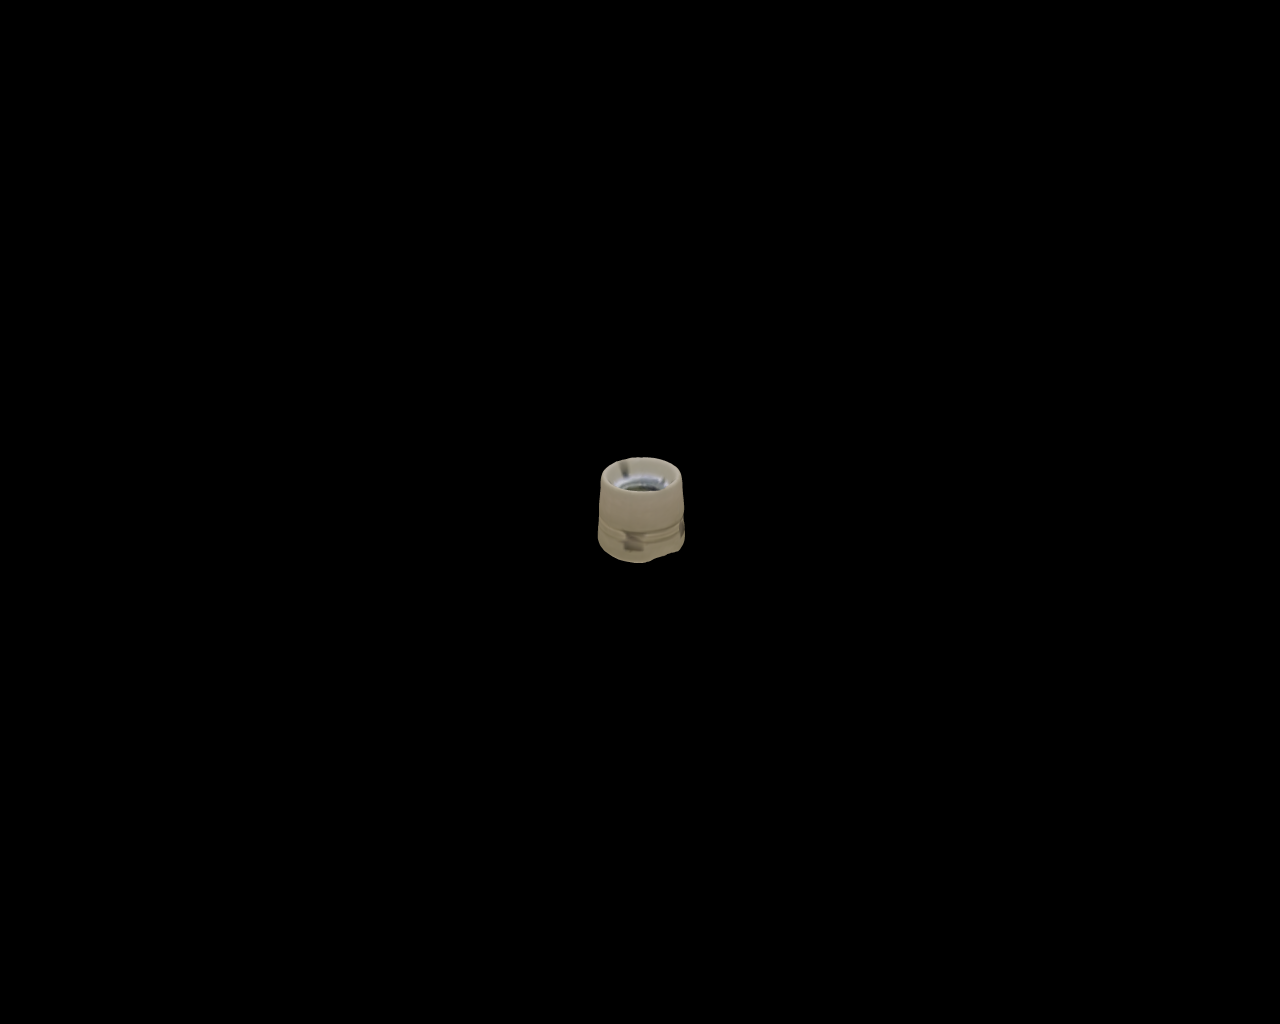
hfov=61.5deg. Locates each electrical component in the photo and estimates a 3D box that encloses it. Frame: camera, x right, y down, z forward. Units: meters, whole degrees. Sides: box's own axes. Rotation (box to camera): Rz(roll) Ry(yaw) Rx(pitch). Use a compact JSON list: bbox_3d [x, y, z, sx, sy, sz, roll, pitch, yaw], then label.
[{"bbox_3d":[0.001,-0.003,0.650,0.055,0.047,0.055,0,29,0],"label":"electrical component"}]
